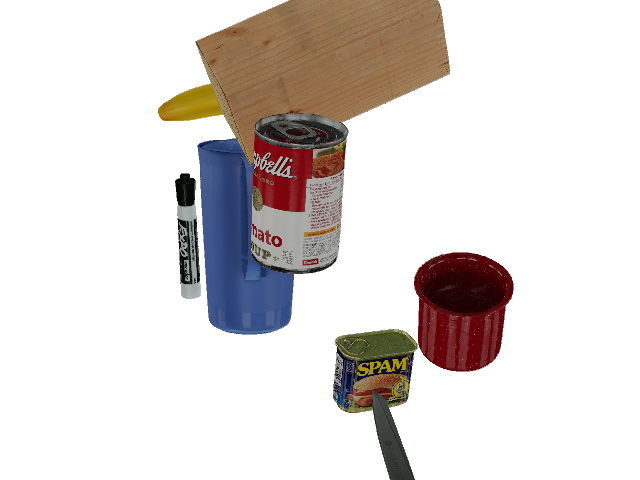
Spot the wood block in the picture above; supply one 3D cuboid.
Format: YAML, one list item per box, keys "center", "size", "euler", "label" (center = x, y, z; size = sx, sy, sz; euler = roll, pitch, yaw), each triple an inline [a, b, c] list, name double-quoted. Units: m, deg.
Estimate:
- center: [0.004, -0.167, 0.979]
  size: [0.206, 0.090, 0.091]
  euler: [-24, -39, -5]
  label: "wood block"

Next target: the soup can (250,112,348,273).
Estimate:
- center: [-0.017, -0.035, 0.785]
  size: [0.068, 0.102, 0.068]
  euler: [3, 26, -2]
  label: "soup can"

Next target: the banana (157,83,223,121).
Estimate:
- center: [-0.080, -0.150, 1.176]
  size: [0.198, 0.037, 0.069]
  euler: [9, 43, 18]
  label: "banana"

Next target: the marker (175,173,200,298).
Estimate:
- center: [-0.124, -0.004, 0.995]
  size: [0.020, 0.121, 0.020]
  euler: [0, 22, 0]
  label: "marker"

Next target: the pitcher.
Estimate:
- center: [-0.089, -0.006, 1.354]
  size: [0.145, 0.243, 0.148]
  euler: [10, 16, 36]
  label: "pitcher"

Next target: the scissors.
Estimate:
- center: [0.069, 0.154, 0.597]
  size: [0.096, 0.016, 0.201]
  euler: [7, 31, 3]
  label: "scissors"

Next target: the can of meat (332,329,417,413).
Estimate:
- center: [0.067, 0.166, 1.355]
  size: [0.102, 0.084, 0.057]
  euler: [-5, 26, -21]
  label: "can of meat"

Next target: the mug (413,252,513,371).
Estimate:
- center: [0.132, 0.064, 1.033]
  size: [0.093, 0.081, 0.117]
  euler: [-9, 39, -9]
  label: "mug"
